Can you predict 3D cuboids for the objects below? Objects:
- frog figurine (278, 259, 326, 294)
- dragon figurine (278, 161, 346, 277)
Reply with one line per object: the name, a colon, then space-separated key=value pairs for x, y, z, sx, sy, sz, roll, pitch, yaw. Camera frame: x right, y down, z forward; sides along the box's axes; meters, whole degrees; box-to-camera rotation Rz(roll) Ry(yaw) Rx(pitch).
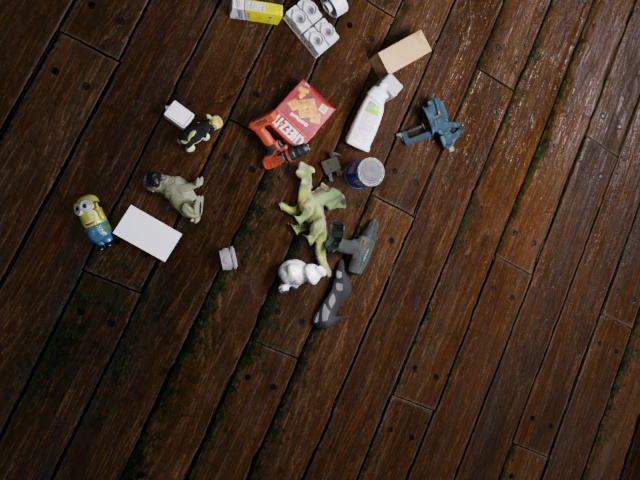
frog figurine: x=-0.065 y=0.110 z=1.796 sx=0.137 sy=0.157 sz=0.125 roll=14 pitch=52 yaw=-48
dragon figurine: x=0.006 y=-0.094 z=1.861 sx=0.245 sy=0.122 sz=0.405 roll=-38 pitch=108 yaw=-22
